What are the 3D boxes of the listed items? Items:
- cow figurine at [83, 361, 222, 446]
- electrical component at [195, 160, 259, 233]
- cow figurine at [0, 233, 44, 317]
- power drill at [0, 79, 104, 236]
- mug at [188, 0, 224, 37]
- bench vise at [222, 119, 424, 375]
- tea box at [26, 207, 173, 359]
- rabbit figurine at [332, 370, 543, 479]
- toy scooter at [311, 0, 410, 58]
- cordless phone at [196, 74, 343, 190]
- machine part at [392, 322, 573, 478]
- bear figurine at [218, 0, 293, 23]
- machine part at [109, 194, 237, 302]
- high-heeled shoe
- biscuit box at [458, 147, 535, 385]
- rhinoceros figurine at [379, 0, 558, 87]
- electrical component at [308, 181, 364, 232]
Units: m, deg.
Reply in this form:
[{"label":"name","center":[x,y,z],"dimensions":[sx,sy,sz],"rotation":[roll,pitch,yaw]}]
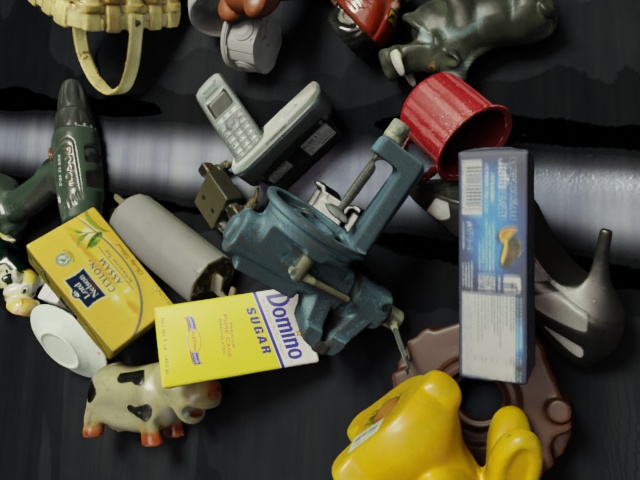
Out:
[{"label":"cow figurine","center":[-0.211,0.192,0.688],"dimensions":[0.195,0.085,0.127],"rotation":[-4,87,24]},{"label":"electrical component","center":[-0.123,-0.056,0.706],"dimensions":[0.102,0.045,0.078],"rotation":[49,133,24]},{"label":"cow figurine","center":[-0.481,0.050,0.834],"dimensions":[0.168,0.068,0.098],"rotation":[26,88,23]},{"label":"power drill","center":[-0.424,-0.110,0.830],"dimensions":[0.207,0.086,0.232],"rotation":[-21,77,12]},{"label":"mug","center":[-0.131,-0.349,0.734],"dimensions":[0.110,0.080,0.107],"rotation":[-14,69,-1]},{"label":"bench vise","center":[0.032,-0.004,0.547],"dimensions":[0.223,0.129,0.240],"rotation":[33,100,-9]},{"label":"tea box","center":[-0.283,0.056,0.695],"dimensions":[0.169,0.098,0.068],"rotation":[50,147,-1]},{"label":"rabbit figurine","center":[0.120,0.208,0.480],"dimensions":[0.162,0.122,0.173],"rotation":[-39,82,7]},{"label":"toy scooter","center":[0.054,-0.315,0.645],"dimensions":[0.135,0.075,0.184],"rotation":[-39,59,17]},{"label":"cordless phone","center":[-0.073,-0.166,0.680],"dimensions":[0.146,0.088,0.184],"rotation":[-42,65,13]},{"label":"machine part","center":[0.160,0.159,0.544],"dimensions":[0.180,0.056,0.179],"rotation":[-4,80,24]},{"label":"bear figurine","center":[-0.042,-0.345,0.632],"dimensions":[0.120,0.132,0.195],"rotation":[21,104,56]},{"label":"machine part","center":[-0.197,0.012,0.708],"dimensions":[0.243,0.079,0.079],"rotation":[34,97,23]},{"label":"high-heeled shoe","center":[0.191,0.025,0.560],"dimensions":[0.249,0.086,0.145],"rotation":[25,125,42]},{"label":"biscuit box","center":[0.159,0.020,0.482],"dimensions":[0.059,0.063,0.202],"rotation":[1,93,28]},{"label":"rhinoceros figurine","center":[0.159,-0.231,0.597],"dimensions":[0.190,0.073,0.112],"rotation":[-12,89,20]},{"label":"electrical component","center":[-0.001,-0.002,0.642],"dimensions":[0.075,0.047,0.119],"rotation":[39,97,24]}]
